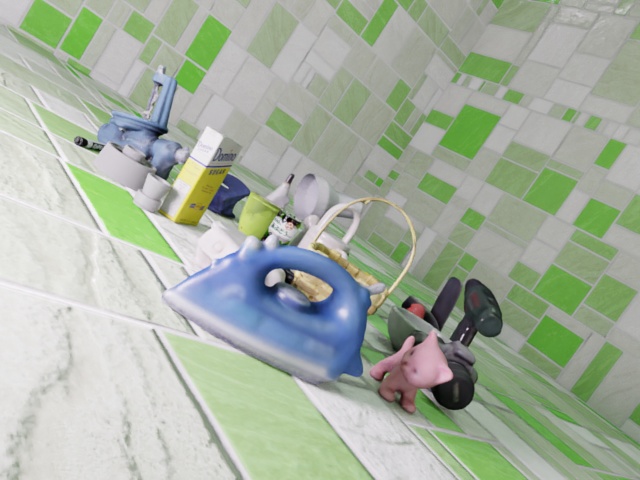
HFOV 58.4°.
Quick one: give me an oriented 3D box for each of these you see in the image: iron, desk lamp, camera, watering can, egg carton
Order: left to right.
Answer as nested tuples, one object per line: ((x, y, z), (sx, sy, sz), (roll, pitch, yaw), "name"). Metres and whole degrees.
((-0.118, 0.040, 0.831), (0.108, 0.069, 0.149), (28, 8, -42), "egg carton")
((-0.040, 0.066, 0.685), (0.259, 0.141, 0.118), (30, 6, -29), "iron")
((0.004, -0.044, 1.487), (0.204, 0.213, 0.117), (30, 7, -35), "desk lamp")
((0.010, 0.004, 1.216), (0.172, 0.194, 0.101), (37, 6, 30), "watering can")
((0.211, 0.222, 0.980), (0.143, 0.101, 0.137), (33, 6, -1), "camera")

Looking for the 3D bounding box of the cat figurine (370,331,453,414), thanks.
((0.137, 0.181, 0.826), (0.067, 0.117, 0.127), (32, 6, -13), "cat figurine")

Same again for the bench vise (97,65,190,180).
((-0.342, -0.245, 1.216), (0.207, 0.219, 0.121), (33, 6, -2), "bench vise")

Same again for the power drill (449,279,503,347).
((0.322, 0.194, 1.284), (0.076, 0.208, 0.229), (33, 6, -8), "power drill")

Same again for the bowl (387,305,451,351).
((0.196, 0.207, 1.153), (0.167, 0.074, 0.167), (33, 6, -3), "bowl")

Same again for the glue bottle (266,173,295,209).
((-0.114, -0.096, 1.470), (0.078, 0.173, 0.037), (30, 7, -33), "glue bottle")

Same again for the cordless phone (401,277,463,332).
((0.272, 0.162, 1.394), (0.094, 0.185, 0.147), (31, 6, -26), "cordless phone")

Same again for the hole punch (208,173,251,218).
((-0.235, -0.115, 1.368), (0.108, 0.091, 0.101), (36, 6, 25), "hole punch")

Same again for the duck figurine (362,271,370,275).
((0.082, 0.109, 1.285), (0.078, 0.086, 0.104), (28, 8, -42), "duck figurine")

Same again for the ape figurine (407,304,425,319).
((0.205, 0.185, 1.302), (0.076, 0.092, 0.078), (36, 6, 25), "ape figurine")
